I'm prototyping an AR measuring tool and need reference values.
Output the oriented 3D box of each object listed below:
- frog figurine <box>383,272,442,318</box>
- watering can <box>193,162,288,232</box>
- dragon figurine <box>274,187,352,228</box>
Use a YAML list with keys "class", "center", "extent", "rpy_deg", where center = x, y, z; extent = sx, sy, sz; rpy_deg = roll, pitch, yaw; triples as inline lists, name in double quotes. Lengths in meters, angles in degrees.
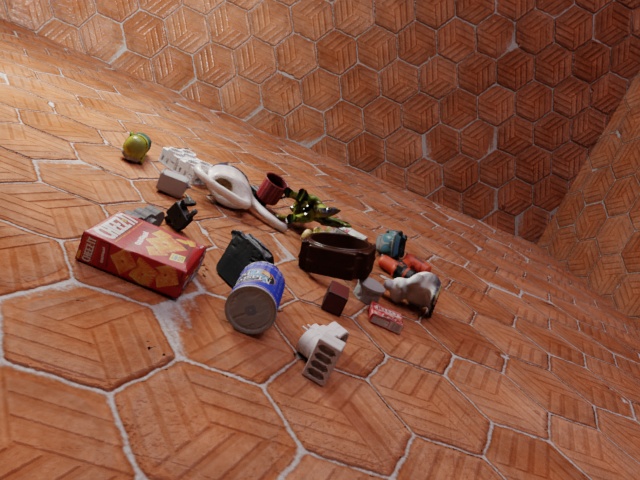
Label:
- class: "frog figurine"
  center: [0.269, 0.141, 1.510]
  extent: [0.160, 0.124, 0.135]
  rpy_deg: [20, -19, 16]
- class: "watering can"
  center: [-0.259, -0.147, 1.674]
  extent: [0.345, 0.103, 0.228]
  rpy_deg: [34, 12, -19]
- class: "dragon figurine"
  center: [0.005, -0.086, 1.711]
  extent: [0.241, 0.122, 0.412]
  rpy_deg: [14, 1, -39]
